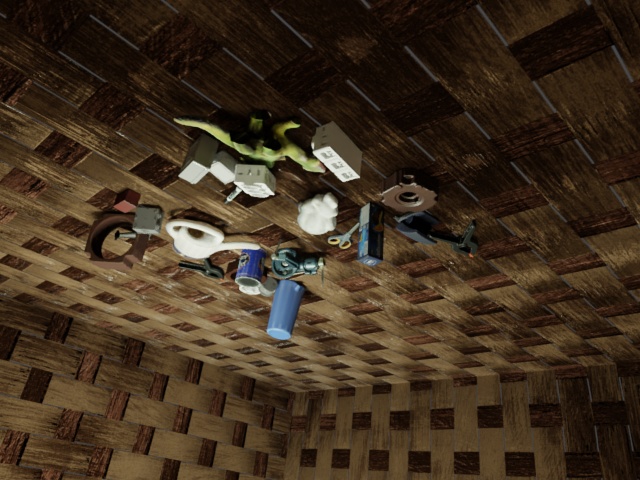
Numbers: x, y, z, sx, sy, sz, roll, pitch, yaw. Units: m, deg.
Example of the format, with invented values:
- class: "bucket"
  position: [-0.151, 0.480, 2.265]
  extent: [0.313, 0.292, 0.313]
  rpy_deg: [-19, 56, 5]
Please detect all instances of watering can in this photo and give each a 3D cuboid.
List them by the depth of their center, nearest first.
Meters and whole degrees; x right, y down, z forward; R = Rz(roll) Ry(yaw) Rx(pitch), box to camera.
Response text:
- class: "watering can"
  position: [-0.417, 0.009, 1.942]
  extent: [0.346, 0.106, 0.221]
  rpy_deg: [19, 150, -20]

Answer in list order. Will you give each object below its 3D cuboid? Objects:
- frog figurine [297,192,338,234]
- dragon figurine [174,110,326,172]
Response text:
- class: "frog figurine"
  position: [0.005, -0.084, 1.663]
  extent: [0.136, 0.125, 0.158]
  rpy_deg: [46, 149, -21]
- class: "dragon figurine"
  position: [-0.181, -0.252, 1.423]
  extent: [0.410, 0.124, 0.239]
  rpy_deg: [10, 159, -3]
